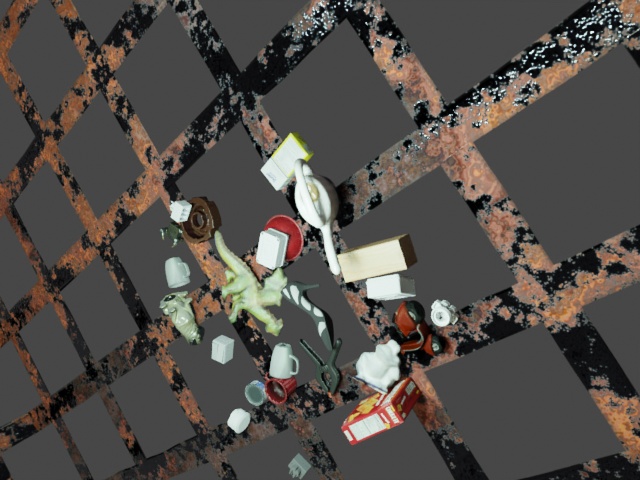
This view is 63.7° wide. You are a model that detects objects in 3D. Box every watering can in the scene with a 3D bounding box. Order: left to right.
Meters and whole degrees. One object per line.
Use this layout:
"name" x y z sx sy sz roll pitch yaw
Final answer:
"watering can" 0.005 -0.076 1.519 0.103 0.225 0.347 -20 91 15

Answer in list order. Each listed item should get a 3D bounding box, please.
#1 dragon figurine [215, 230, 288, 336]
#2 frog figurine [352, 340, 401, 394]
"dragon figurine" -0.223 0.149 1.794 0.242 0.123 0.408 -11 97 15
"frog figurine" 0.189 0.382 1.597 0.138 0.121 0.161 19 75 34
